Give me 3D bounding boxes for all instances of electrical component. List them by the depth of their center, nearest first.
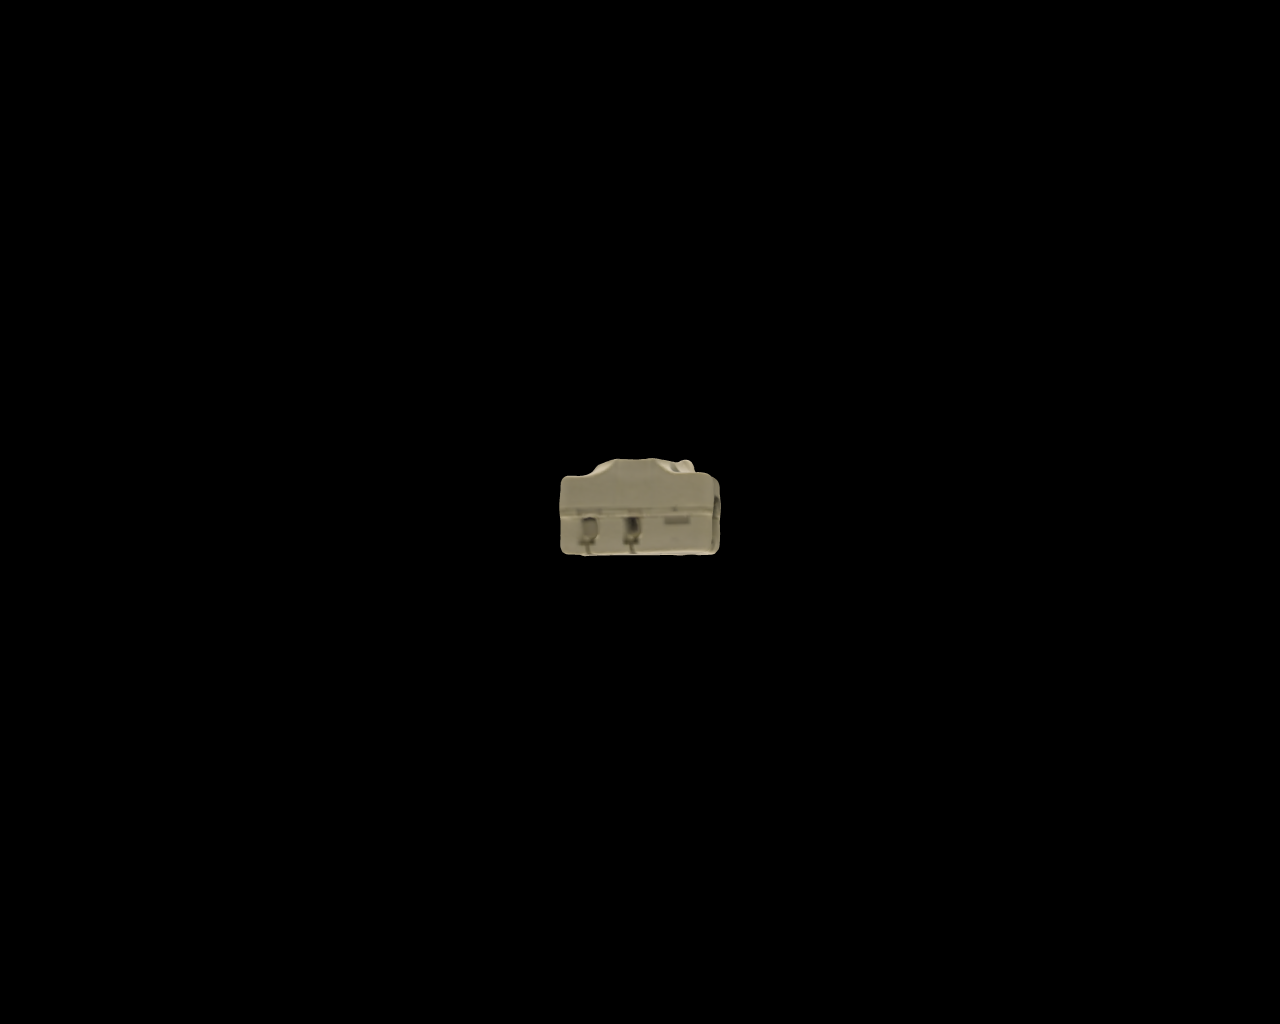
[{"bbox_3d":[0.001,-0.003,0.650,0.089,0.055,0.050,-1,-4,11],"label":"electrical component"}]
